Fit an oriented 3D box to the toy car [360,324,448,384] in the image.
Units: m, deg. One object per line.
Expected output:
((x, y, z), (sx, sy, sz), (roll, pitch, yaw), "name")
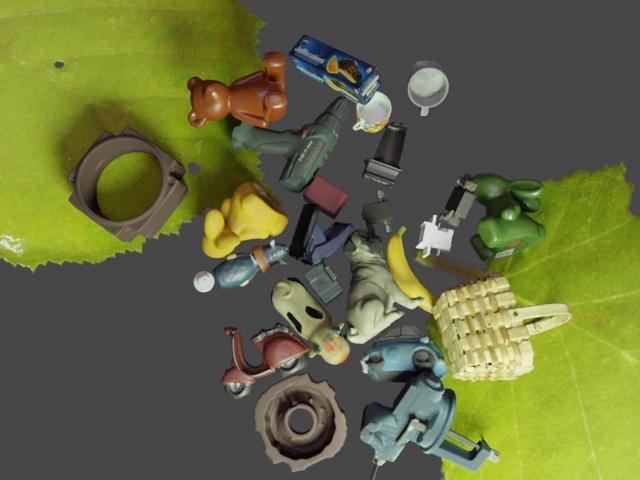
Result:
((0.160, 0.215, 1.022), (0.162, 0.109, 0.103), (-2, 54, 13), "toy car")

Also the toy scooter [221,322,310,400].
((-0.118, 0.214, 1.040), (0.184, 0.075, 0.135), (-25, 79, 2), "toy scooter")

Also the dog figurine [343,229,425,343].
((0.078, 0.084, 1.023), (0.172, 0.121, 0.190), (-24, 72, -44), "dog figurine")

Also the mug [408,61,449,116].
((0.223, -0.321, 1.118), (0.081, 0.109, 0.107), (-1, 36, 9), "mug")

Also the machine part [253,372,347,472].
((-0.036, 0.341, 1.021), (0.179, 0.056, 0.179), (-1, 79, 3), "machine part")

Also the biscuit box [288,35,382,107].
((0.029, -0.355, 1.118), (0.203, 0.059, 0.063), (35, 83, 27), "biscuit box")

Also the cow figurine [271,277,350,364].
((-0.016, 0.152, 1.020), (0.085, 0.127, 0.195), (-42, 78, -2), "cow figurine")

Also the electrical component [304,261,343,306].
((0.008, 0.083, 1.036), (0.048, 0.119, 0.075), (-37, 83, -5), "electrical component")

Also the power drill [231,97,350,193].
((-0.067, -0.225, 1.124), (0.207, 0.086, 0.232), (21, 81, -1), "power drill")

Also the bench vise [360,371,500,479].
((0.200, 0.354, 0.966), (0.241, 0.129, 0.223), (26, 103, -1), "bench vise")

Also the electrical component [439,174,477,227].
((0.272, -0.080, 1.056), (0.045, 0.078, 0.102), (20, 108, -14), "electrical component")

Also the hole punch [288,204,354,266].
((-0.002, -0.003, 1.052), (0.092, 0.142, 0.115), (22, 89, -18), "hole punch")

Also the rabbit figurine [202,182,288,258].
((-0.165, -0.022, 1.060), (0.173, 0.162, 0.122), (-38, 93, 13), "rabbit figurine")

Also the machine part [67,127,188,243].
((-0.394, -0.113, 1.105), (0.201, 0.087, 0.201), (35, 84, 7), "machine part")

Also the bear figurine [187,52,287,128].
((-0.163, -0.283, 1.033), (0.196, 0.132, 0.120), (1, 78, -6), "bear figurine")

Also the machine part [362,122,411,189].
((0.142, -0.181, 1.122), (0.084, 0.039, 0.139), (22, 82, 12), "machine part")

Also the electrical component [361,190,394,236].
((0.117, -0.055, 1.106), (0.063, 0.021, 0.094), (-11, 80, 1), "electrical component")

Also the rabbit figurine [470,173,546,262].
((0.360, -0.066, 1.054), (0.159, 0.121, 0.170), (-18, 65, 6), "rabbit figurine")

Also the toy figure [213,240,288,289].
((-0.138, 0.045, 1.079), (0.154, 0.064, 0.058), (-25, 42, -8), "toy figure")
